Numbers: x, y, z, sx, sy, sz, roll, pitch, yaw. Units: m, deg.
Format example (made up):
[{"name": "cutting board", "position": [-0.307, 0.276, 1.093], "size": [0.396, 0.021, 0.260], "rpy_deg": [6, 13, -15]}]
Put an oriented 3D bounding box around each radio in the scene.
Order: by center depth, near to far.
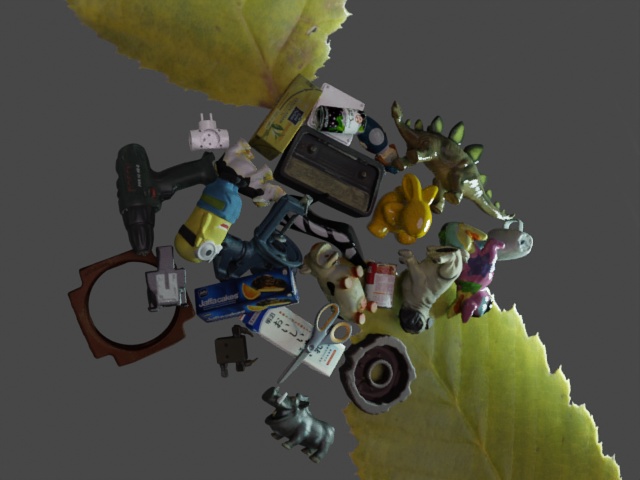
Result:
[{"name": "radio", "position": [0.024, -0.150, 1.199], "size": [0.229, 0.073, 0.131], "rpy_deg": [25, 80, -18]}]

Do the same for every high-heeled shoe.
[{"name": "high-heeled shoe", "position": [-0.002, -0.004, 1.196], "size": [0.145, 0.086, 0.248], "rpy_deg": [-23, 118, 15]}]

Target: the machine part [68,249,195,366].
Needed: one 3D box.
[{"name": "machine part", "position": [-0.361, 0.124, 1.040], "size": [0.201, 0.087, 0.201], "rpy_deg": [-23, 95, -18]}]

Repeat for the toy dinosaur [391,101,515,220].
[{"name": "toy dinosaur", "position": [0.320, -0.164, 1.282], "size": [0.470, 0.105, 0.198], "rpy_deg": [44, 63, -25]}]

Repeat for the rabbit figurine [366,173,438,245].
[{"name": "rabbit figurine", "position": [0.202, -0.057, 1.197], "size": [0.122, 0.173, 0.162], "rpy_deg": [26, 96, -15]}]

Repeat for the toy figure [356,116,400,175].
[{"name": "toy figure", "position": [0.140, -0.216, 1.256], "size": [0.064, 0.058, 0.154], "rpy_deg": [-35, 104, 21]}]

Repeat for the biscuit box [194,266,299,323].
[{"name": "biscuit box", "position": [-0.148, 0.112, 1.083], "size": [0.203, 0.059, 0.063], "rpy_deg": [-14, 61, 4]}]

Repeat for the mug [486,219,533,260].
[{"name": "mug", "position": [0.480, 0.000, 1.339], "size": [0.081, 0.107, 0.109], "rpy_deg": [29, 80, -18]}]

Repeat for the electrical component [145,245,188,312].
[{"name": "electrical component", "position": [-0.288, 0.071, 0.998], "size": [0.075, 0.048, 0.119], "rpy_deg": [-8, 89, -20]}]

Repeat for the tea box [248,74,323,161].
[{"name": "tea box", "position": [-0.076, -0.261, 1.156], "size": [0.068, 0.098, 0.169], "rpy_deg": [35, 78, -14]}]

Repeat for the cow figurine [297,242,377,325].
[{"name": "cow figurine", "position": [0.032, 0.089, 1.173], "size": [0.085, 0.127, 0.194], "rpy_deg": [-45, 120, -39]}]

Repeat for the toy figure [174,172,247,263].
[{"name": "toy figure", "position": [-0.204, -0.041, 1.009], "size": [0.082, 0.089, 0.180], "rpy_deg": [29, 81, -47]}]

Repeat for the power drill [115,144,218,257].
[{"name": "power drill", "position": [-0.292, -0.089, 1.058], "size": [0.207, 0.086, 0.232], "rpy_deg": [-17, 71, -20]}]

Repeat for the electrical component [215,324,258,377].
[{"name": "electrical component", "position": [-0.177, 0.230, 1.126], "size": [0.078, 0.045, 0.102], "rpy_deg": [-13, 89, 8]}]

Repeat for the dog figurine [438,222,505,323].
[{"name": "dog figurine", "position": [0.345, 0.084, 1.288], "size": [0.191, 0.108, 0.219], "rpy_deg": [24, 82, -18]}]

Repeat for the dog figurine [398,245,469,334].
[{"name": "dog figurine", "position": [0.260, 0.116, 1.230], "size": [0.172, 0.121, 0.190], "rpy_deg": [-5, 101, 19]}]

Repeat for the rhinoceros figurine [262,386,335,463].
[{"name": "rhinoceros figurine", "position": [-0.049, 0.388, 1.146], "size": [0.190, 0.073, 0.112], "rpy_deg": [40, 77, -14]}]

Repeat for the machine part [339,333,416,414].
[{"name": "machine part", "position": [0.129, 0.302, 1.224], "size": [0.179, 0.056, 0.179], "rpy_deg": [1, 88, -19]}]

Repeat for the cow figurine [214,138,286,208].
[{"name": "cow figurine", "position": [-0.144, -0.121, 1.120], "size": [0.098, 0.068, 0.167], "rpy_deg": [-39, 77, -7]}]

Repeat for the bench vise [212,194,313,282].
[{"name": "bench vise", "position": [-0.111, -0.008, 1.095], "size": [0.223, 0.129, 0.240], "rpy_deg": [30, 114, -23]}]
